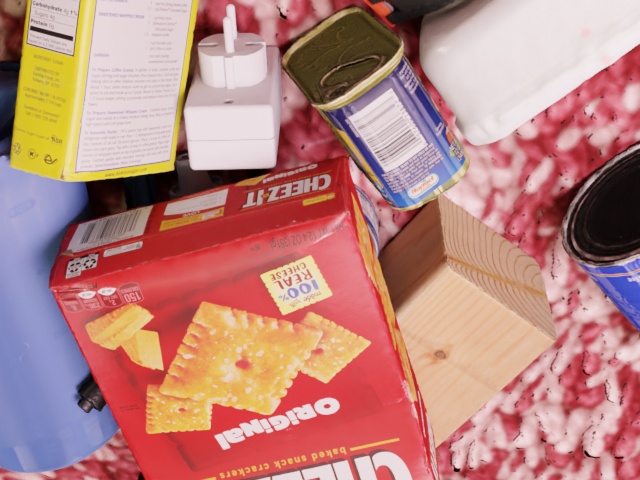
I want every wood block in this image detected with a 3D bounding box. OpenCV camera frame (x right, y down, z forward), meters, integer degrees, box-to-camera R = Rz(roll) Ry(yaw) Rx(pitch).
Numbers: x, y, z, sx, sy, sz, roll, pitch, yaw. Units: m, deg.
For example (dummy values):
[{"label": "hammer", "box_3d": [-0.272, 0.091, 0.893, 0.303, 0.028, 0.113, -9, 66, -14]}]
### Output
[{"label": "wood block", "box_3d": [0.047, 0.083, 0.702, 0.090, 0.090, 0.206, 33, 118, -18]}]

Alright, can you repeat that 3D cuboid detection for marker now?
[{"label": "marker", "box_3d": [-0.106, 0.058, 0.658, 0.121, 0.020, 0.020, -49, 118, -18]}]

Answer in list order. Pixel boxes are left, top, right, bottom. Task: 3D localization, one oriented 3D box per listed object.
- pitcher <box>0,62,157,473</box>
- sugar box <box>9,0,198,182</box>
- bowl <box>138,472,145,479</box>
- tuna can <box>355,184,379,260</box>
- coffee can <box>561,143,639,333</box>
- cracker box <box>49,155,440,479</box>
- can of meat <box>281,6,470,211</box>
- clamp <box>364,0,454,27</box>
[{"label": "pitcher", "box_3d": [-0.182, 0.020, 0.653, 0.149, 0.145, 0.243, 2, 128, 14]}, {"label": "sugar box", "box_3d": [-0.104, -0.121, 0.542, 0.048, 0.093, 0.176, 15, 104, 26]}, {"label": "bowl", "box_3d": [-0.046, 0.188, 0.748, 0.162, 0.162, 0.055, 33, 94, -19]}, {"label": "tuna can", "box_3d": [-0.004, 0.001, 0.682, 0.086, 0.033, 0.086, 1, 123, 1]}, {"label": "coffee can", "box_3d": [0.229, 0.019, 0.650, 0.103, 0.103, 0.140, -36, 115, 21]}, {"label": "cracker box", "box_3d": [-0.034, 0.075, 0.604, 0.164, 0.072, 0.213, -13, 120, 9]}, {"label": "can of meat", "box_3d": [0.031, -0.072, 0.594, 0.057, 0.102, 0.084, -36, 119, 2]}, {"label": "clamp", "box_3d": [0.093, -0.173, 0.544, 0.172, 0.120, 0.039, -25, 116, 41]}]
